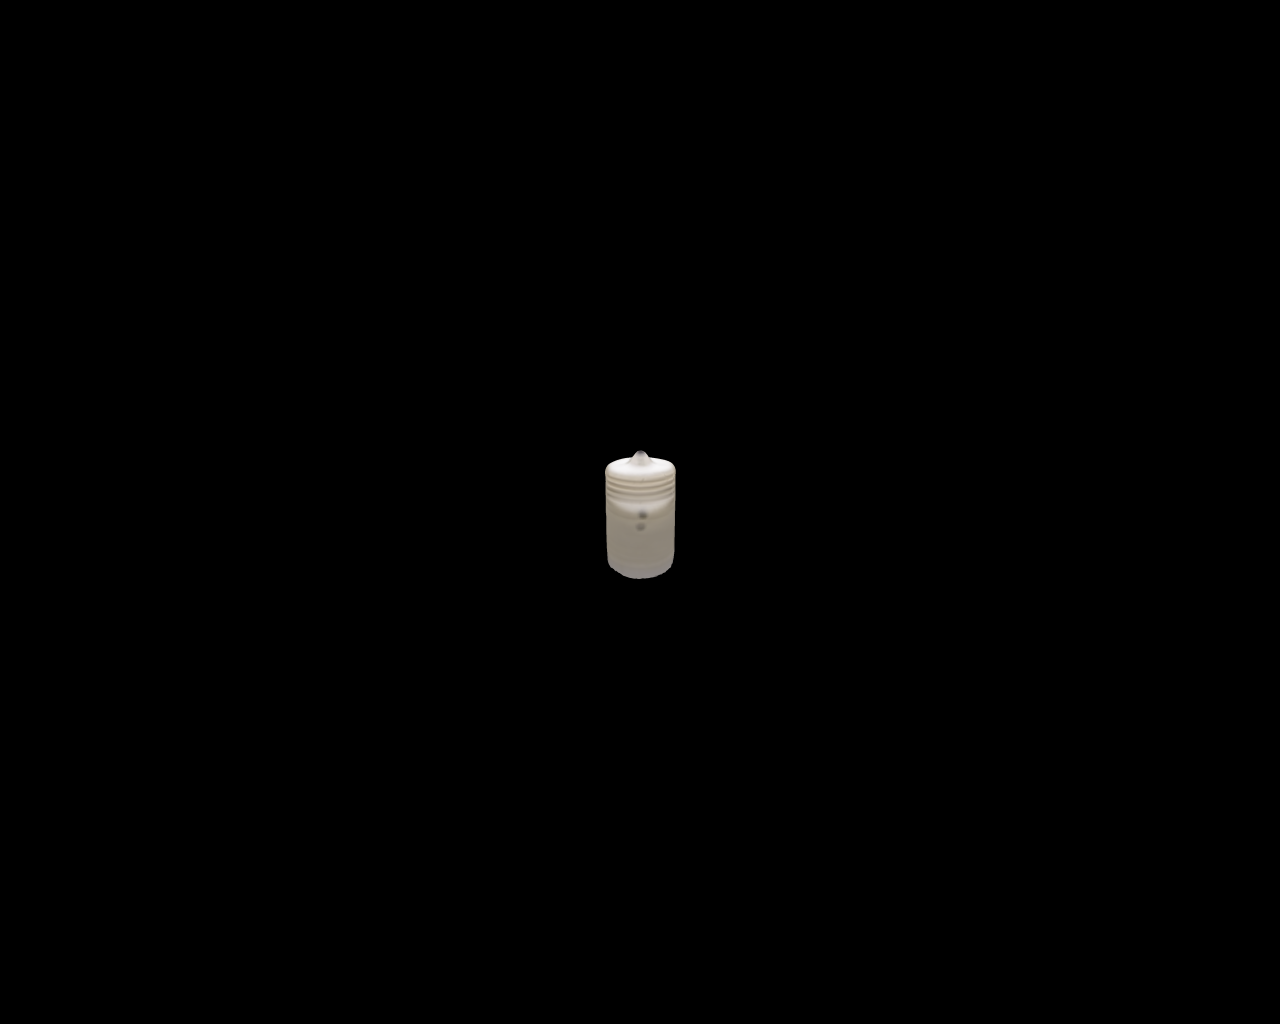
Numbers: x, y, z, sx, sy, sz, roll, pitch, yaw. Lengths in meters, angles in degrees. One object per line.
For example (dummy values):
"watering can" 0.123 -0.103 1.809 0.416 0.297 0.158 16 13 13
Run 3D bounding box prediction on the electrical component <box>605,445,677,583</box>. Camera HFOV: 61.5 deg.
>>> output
"electrical component" 0.001 -0.003 0.650 0.043 0.080 0.043 0 31 0
